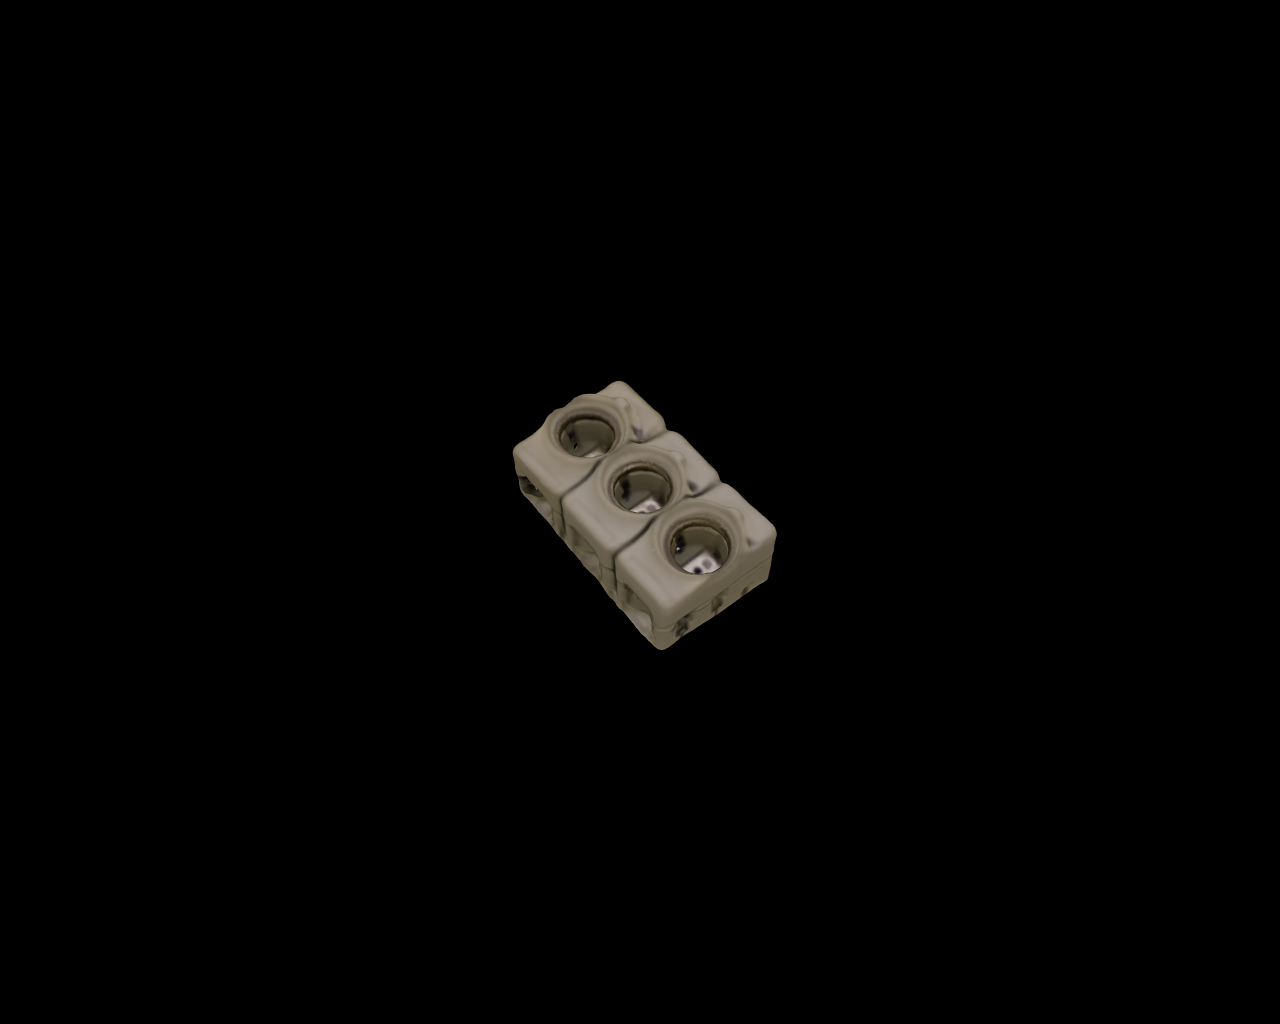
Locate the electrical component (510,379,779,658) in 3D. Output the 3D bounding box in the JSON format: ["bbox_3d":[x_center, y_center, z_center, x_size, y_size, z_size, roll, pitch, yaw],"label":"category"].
[{"bbox_3d":[0.001,-0.003,0.650,0.090,0.150,0.061,-33,-28,-20],"label":"electrical component"}]
